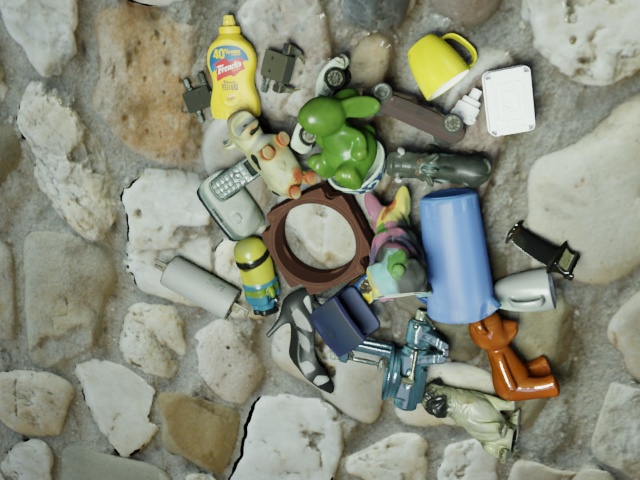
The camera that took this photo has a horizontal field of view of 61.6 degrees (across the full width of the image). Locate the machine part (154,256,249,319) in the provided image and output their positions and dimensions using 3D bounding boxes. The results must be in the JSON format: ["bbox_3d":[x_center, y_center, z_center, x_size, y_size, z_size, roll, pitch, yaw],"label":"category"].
[{"bbox_3d":[-0.267,0.107,1.207,0.243,0.079,0.079,29,112,4],"label":"machine part"}]

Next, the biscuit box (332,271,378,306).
[{"bbox_3d":[0.081,0.114,1.133,0.202,0.063,0.059,-42,93,21],"label":"biscuit box"}]

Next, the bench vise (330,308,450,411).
[{"bbox_3d":[0.143,0.241,1.133,0.241,0.129,0.223,10,107,6],"label":"bench vise"}]

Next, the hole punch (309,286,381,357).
[{"bbox_3d":[0.041,0.169,1.073,0.116,0.092,0.142,-40,84,25],"label":"hole punch"}]

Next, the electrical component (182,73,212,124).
[{"bbox_3d":[-0.245,-0.289,1.101,0.063,0.021,0.094,-14,103,17],"label":"electrical component"}]

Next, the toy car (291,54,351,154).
[{"bbox_3d":[0.003,-0.258,1.023,0.056,0.073,0.201,27,112,3],"label":"toy car"}]

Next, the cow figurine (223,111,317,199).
[{"bbox_3d":[-0.107,-0.168,1.041,0.127,0.085,0.194,3,137,55],"label":"cow figurine"}]

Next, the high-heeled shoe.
[{"bbox_3d":[-0.010,0.224,1.203,0.145,0.086,0.248,-44,112,-6],"label":"high-heeled shoe"}]

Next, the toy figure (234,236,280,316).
[{"bbox_3d":[-0.133,0.079,1.159,0.082,0.089,0.180,-5,104,7],"label":"toy figure"}]

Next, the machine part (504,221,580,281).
[{"bbox_3d":[0.423,0.017,1.019,0.139,0.084,0.039,32,145,11],"label":"machine part"}]

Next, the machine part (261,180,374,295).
[{"bbox_3d":[-0.002,-0.003,1.103,0.201,0.087,0.200,-24,101,21],"label":"machine part"}]

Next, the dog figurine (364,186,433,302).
[{"bbox_3d":[0.135,0.002,0.997,0.109,0.191,0.219,-12,77,13],"label":"dog figurine"}]

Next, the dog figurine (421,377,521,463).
[{"bbox_3d":[0.322,0.385,1.160,0.191,0.121,0.172,6,122,34],"label":"dog figurine"}]

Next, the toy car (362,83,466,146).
[{"bbox_3d":[0.172,-0.233,0.983,0.202,0.089,0.053,27,90,6],"label":"toy car"}]

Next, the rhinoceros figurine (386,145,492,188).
[{"bbox_3d":[0.218,-0.131,0.995,0.190,0.112,0.073,7,112,3],"label":"rhinoceros figurine"}]

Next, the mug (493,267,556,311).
[{"bbox_3d":[0.393,0.107,1.038,0.107,0.109,0.080,-12,110,31],"label":"mug"}]

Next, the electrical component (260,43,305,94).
[{"bbox_3d":[-0.072,-0.328,1.037,0.078,0.045,0.102,25,112,35],"label":"electrical component"}]

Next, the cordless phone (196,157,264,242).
[{"bbox_3d":[-0.146,-0.099,1.117,0.184,0.089,0.146,-36,97,2],"label":"cordless phone"}]

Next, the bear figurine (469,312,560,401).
[{"bbox_3d":[0.378,0.214,1.069,0.132,0.120,0.195,-17,98,14],"label":"bear figurine"}]

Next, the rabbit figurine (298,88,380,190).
[{"bbox_3d":[0.037,-0.193,0.949,0.159,0.170,0.121,-48,48,-1],"label":"rabbit figurine"}]
